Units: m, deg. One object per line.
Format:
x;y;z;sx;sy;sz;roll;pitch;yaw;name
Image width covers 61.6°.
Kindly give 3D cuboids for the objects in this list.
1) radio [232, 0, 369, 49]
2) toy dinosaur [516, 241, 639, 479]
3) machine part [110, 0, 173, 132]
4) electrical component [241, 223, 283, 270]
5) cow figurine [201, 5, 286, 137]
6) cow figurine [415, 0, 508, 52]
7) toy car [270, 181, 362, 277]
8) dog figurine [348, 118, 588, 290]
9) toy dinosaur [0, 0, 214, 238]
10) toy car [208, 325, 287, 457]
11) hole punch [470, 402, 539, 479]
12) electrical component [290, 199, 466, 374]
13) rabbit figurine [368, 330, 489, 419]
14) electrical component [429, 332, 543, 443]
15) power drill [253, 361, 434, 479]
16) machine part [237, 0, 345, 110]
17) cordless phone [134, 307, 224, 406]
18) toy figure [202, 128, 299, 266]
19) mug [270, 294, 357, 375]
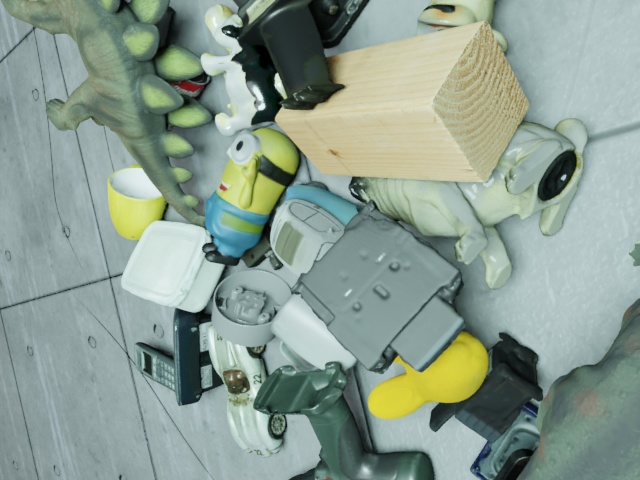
0.022;-0.305;0.532;0.229;0.131;0.073;-47;70;32;radio
0.221;0.105;0.366;0.131;0.192;0.405;32;80;38;toy dinosaur
-0.274;-0.269;0.796;0.079;0.079;0.243;33;115;28;machine part
-0.088;0.008;0.734;0.063;0.021;0.094;-43;73;34;electrical component
-0.092;-0.220;0.672;0.098;0.068;0.167;-10;95;32;cow figurine
0.135;-0.244;0.478;0.086;0.127;0.194;23;96;32;cow figurine
-0.001;-0.002;0.618;0.162;0.103;0.109;37;117;25;toy car
0.131;-0.070;0.520;0.172;0.121;0.191;-43;48;-1;dog figurine
-0.248;-0.191;0.688;0.199;0.105;0.470;-4;123;24;toy dinosaur
-0.105;0.207;0.758;0.074;0.056;0.201;-17;86;38;toy car
0.213;0.231;0.516;0.116;0.092;0.142;23;110;1;hole punch
0.058;0.048;0.468;0.134;0.058;0.115;41;91;25;electrical component
0.087;0.104;0.537;0.173;0.122;0.162;33;124;46;rabbit figurine
0.161;0.156;0.531;0.048;0.075;0.119;33;115;2;electrical component
0.003;0.249;0.638;0.232;0.086;0.207;-15;107;33;power drill
-0.029;-0.178;0.484;0.084;0.039;0.139;-32;69;26;machine part
-0.233;0.161;0.834;0.184;0.088;0.146;8;102;40;cordless phone
-0.091;-0.054;0.675;0.082;0.089;0.180;34;111;38;toy figure
-0.001;0.121;0.652;0.107;0.081;0.109;38;113;16;mug
